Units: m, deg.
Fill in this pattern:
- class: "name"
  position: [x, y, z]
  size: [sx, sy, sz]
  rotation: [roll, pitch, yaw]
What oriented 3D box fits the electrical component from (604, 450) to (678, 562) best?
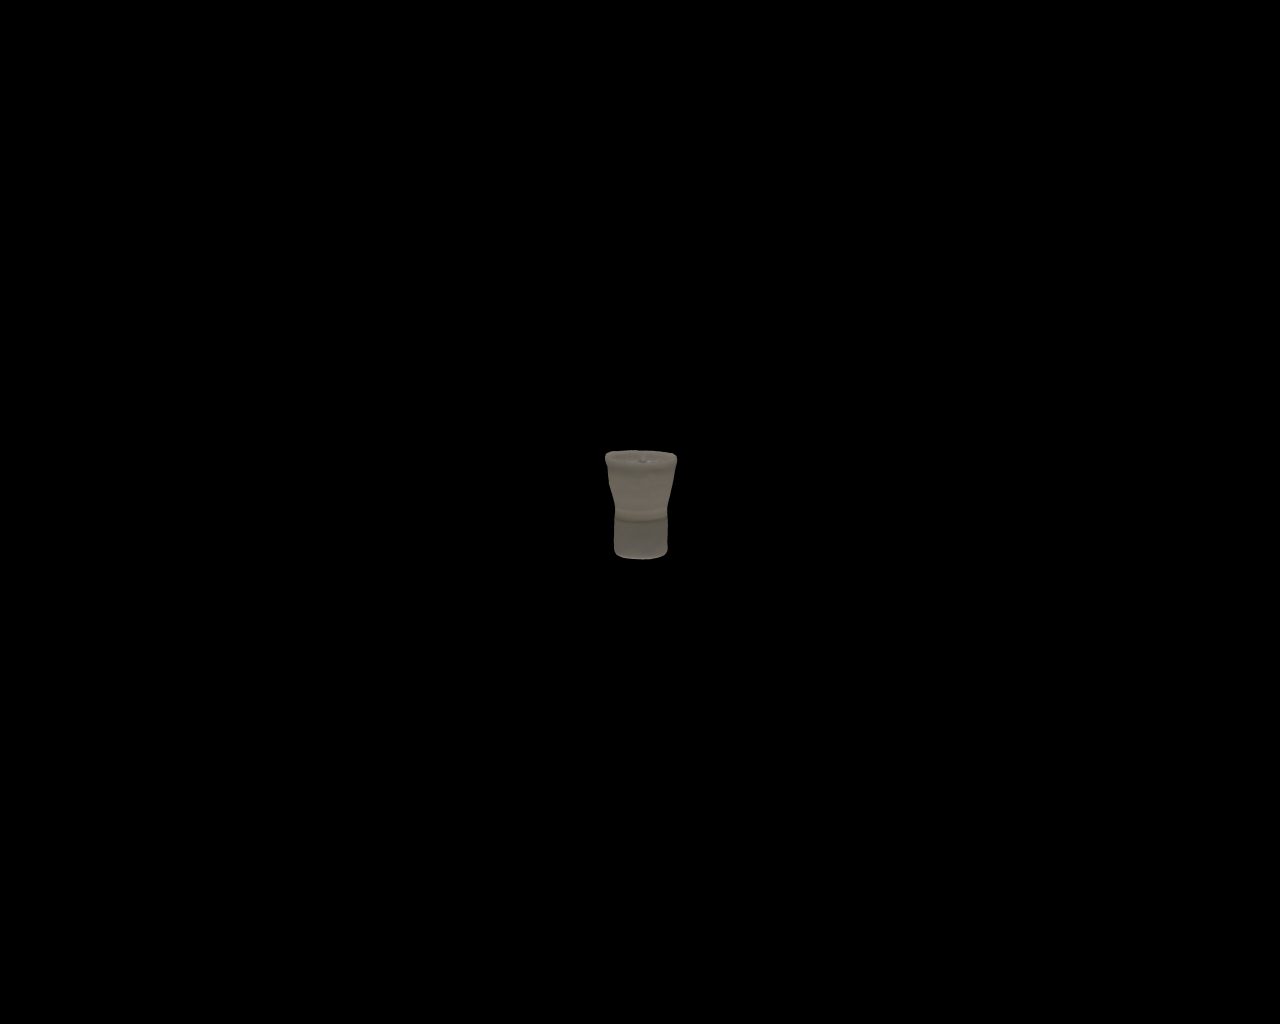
- class: "electrical component"
  position: [0.001, -0.003, 0.650]
  size: [0.044, 0.065, 0.044]
  rotation: [0, 12, 0]
